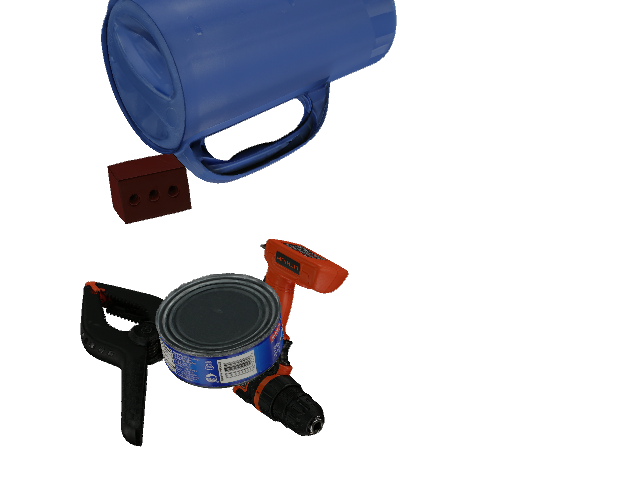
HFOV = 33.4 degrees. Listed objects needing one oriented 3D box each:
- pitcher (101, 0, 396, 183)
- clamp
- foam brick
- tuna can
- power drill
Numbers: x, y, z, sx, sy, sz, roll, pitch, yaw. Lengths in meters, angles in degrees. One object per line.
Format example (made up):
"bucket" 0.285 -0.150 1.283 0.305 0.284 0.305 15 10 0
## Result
"pitcher" -0.051 -0.163 0.921 0.242 0.149 0.145 -24 44 -30
"clamp" -0.151 0.097 1.003 0.164 0.036 0.210 -18 40 -31
"foam brick" -0.189 -0.058 1.175 0.078 0.053 0.051 -15 30 -18
"tuna can" -0.068 0.061 0.732 0.086 0.034 0.086 -3 36 2
"power drill" -0.037 0.105 1.200 0.057 0.188 0.185 13 12 -47
